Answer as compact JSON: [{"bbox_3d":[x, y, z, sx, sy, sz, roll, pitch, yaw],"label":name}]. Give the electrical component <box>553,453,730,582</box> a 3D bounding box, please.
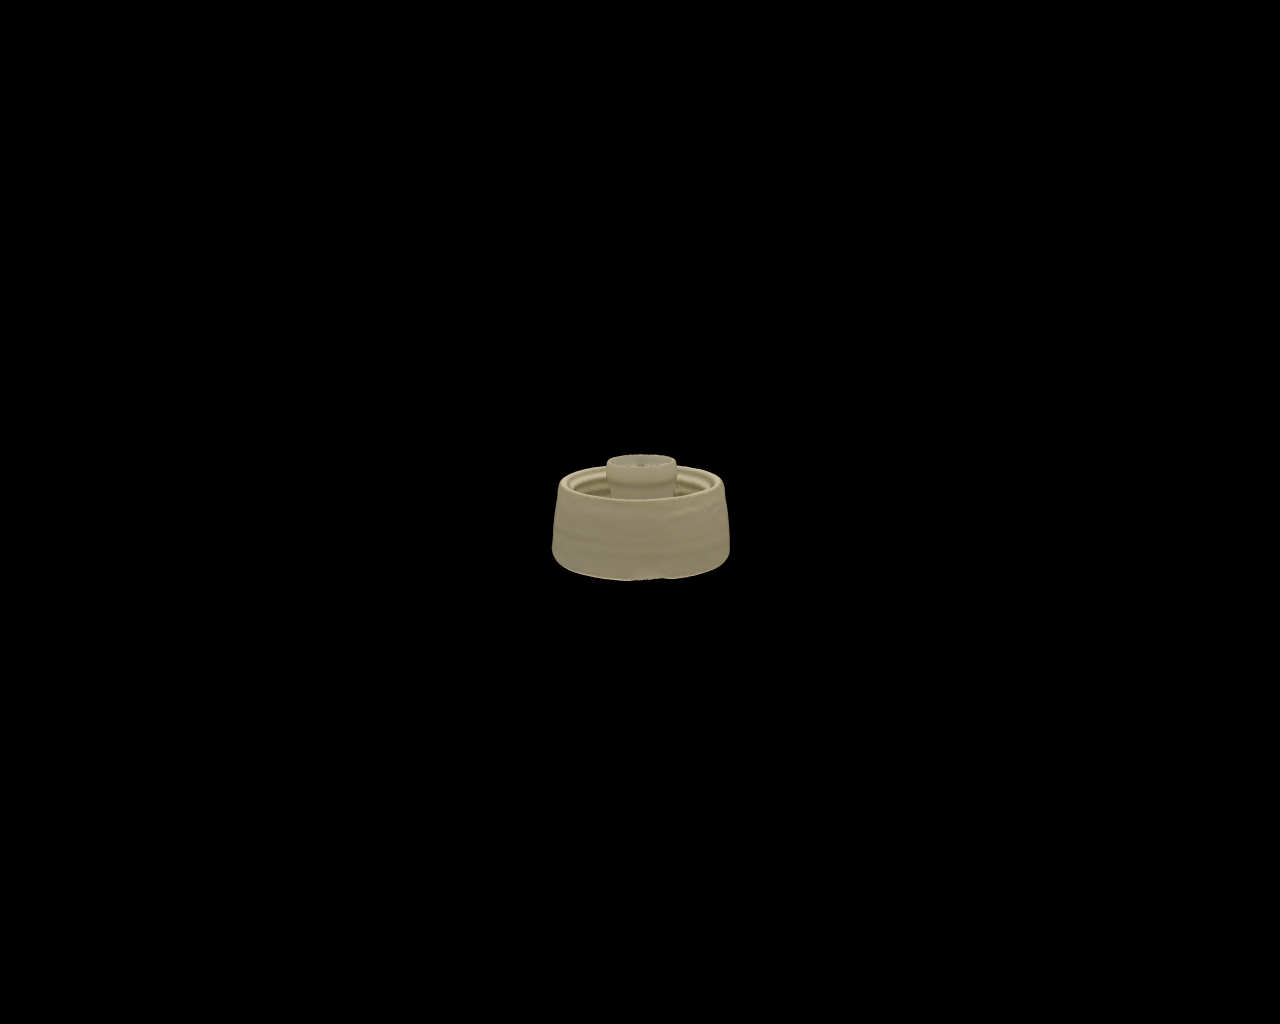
[{"bbox_3d":[0.001,-0.003,0.650,0.108,0.060,0.108,0,14,0],"label":"electrical component"}]
